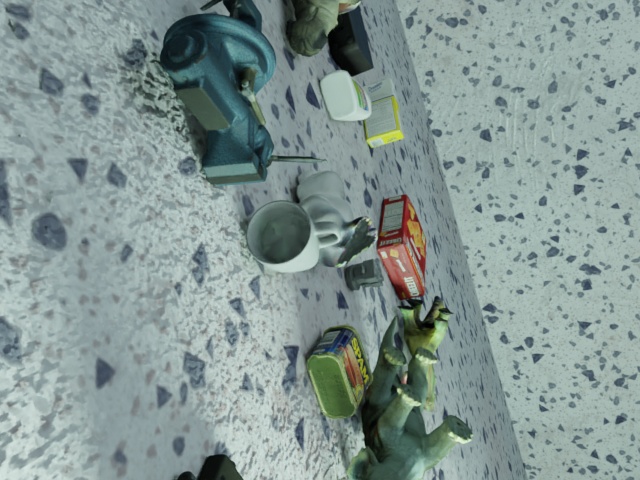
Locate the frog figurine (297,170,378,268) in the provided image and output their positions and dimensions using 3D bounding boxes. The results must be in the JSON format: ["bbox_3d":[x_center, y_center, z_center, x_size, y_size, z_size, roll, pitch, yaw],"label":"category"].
[{"bbox_3d":[0.002,-0.040,0.791,0.161,0.121,0.137,44,18,26],"label":"frog figurine"}]

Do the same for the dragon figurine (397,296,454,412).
[{"bbox_3d":[0.245,0.268,1.193,0.410,0.122,0.243,0,94,-67],"label":"dragon figurine"}]

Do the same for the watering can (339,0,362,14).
[{"bbox_3d":[-0.013,-0.607,1.095,0.350,0.103,0.225,-16,87,-55],"label":"watering can"}]
